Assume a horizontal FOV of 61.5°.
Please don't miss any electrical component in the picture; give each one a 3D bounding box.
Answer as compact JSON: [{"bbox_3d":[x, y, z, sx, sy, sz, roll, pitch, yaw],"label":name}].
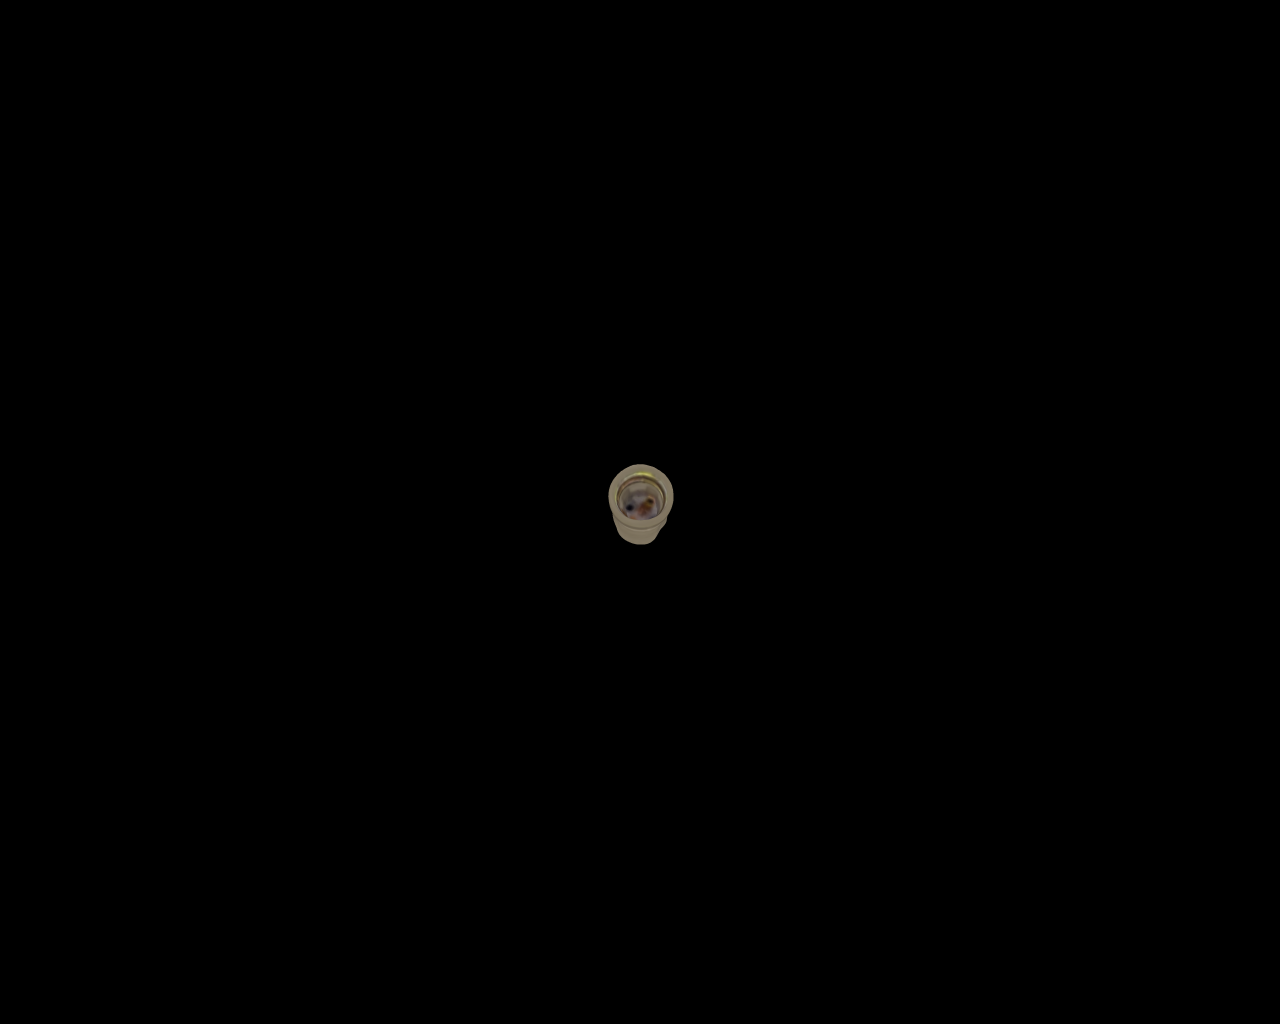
[{"bbox_3d":[0.001,-0.003,0.650,0.040,0.040,0.046,0,-23,0],"label":"electrical component"}]
